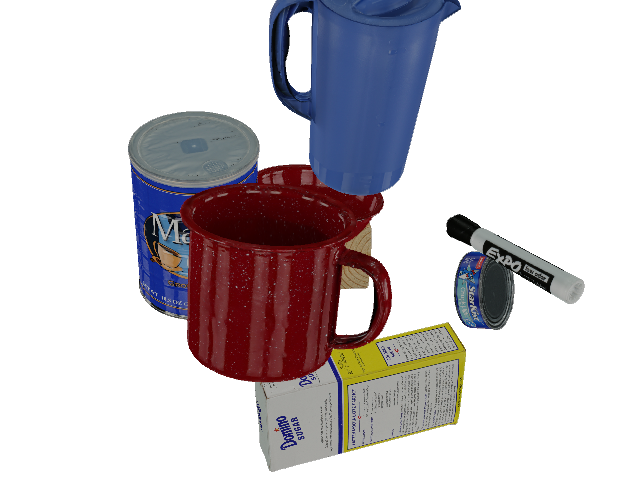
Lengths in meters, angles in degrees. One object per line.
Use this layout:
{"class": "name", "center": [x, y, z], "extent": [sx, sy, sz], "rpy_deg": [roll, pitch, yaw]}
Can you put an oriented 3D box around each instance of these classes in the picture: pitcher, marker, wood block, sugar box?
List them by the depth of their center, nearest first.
{"class": "marker", "center": [0.135, 0.011, 0.763], "extent": [0.020, 0.020, 0.121], "rpy_deg": [0, 24, -43]}
{"class": "sugar box", "center": [0.034, 0.133, 0.913], "extent": [0.176, 0.093, 0.048], "rpy_deg": [-10, 38, -12]}
{"class": "pitcher", "center": [0.038, -0.167, 1.115], "extent": [0.149, 0.243, 0.144], "rpy_deg": [31, 50, 23]}
{"class": "wood block", "center": [0.010, -0.021, 1.444], "extent": [0.090, 0.090, 0.206], "rpy_deg": [-1, 26, -6]}

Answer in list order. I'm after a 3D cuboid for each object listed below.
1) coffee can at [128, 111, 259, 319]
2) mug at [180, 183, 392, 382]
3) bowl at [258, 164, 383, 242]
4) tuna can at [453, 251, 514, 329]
{"class": "coffee can", "center": [-0.102, -0.020, 0.877], "extent": [0.103, 0.140, 0.103], "rpy_deg": [2, 38, -2]}
{"class": "mug", "center": [-0.019, 0.025, 0.571], "extent": [0.117, 0.081, 0.093], "rpy_deg": [11, 24, 14]}
{"class": "bowl", "center": [-0.010, -0.034, 1.246], "extent": [0.162, 0.055, 0.162], "rpy_deg": [7, 26, -4]}
{"class": "tuna can", "center": [0.178, 0.054, 1.160], "extent": [0.034, 0.086, 0.086], "rpy_deg": [1, 0, 34]}
